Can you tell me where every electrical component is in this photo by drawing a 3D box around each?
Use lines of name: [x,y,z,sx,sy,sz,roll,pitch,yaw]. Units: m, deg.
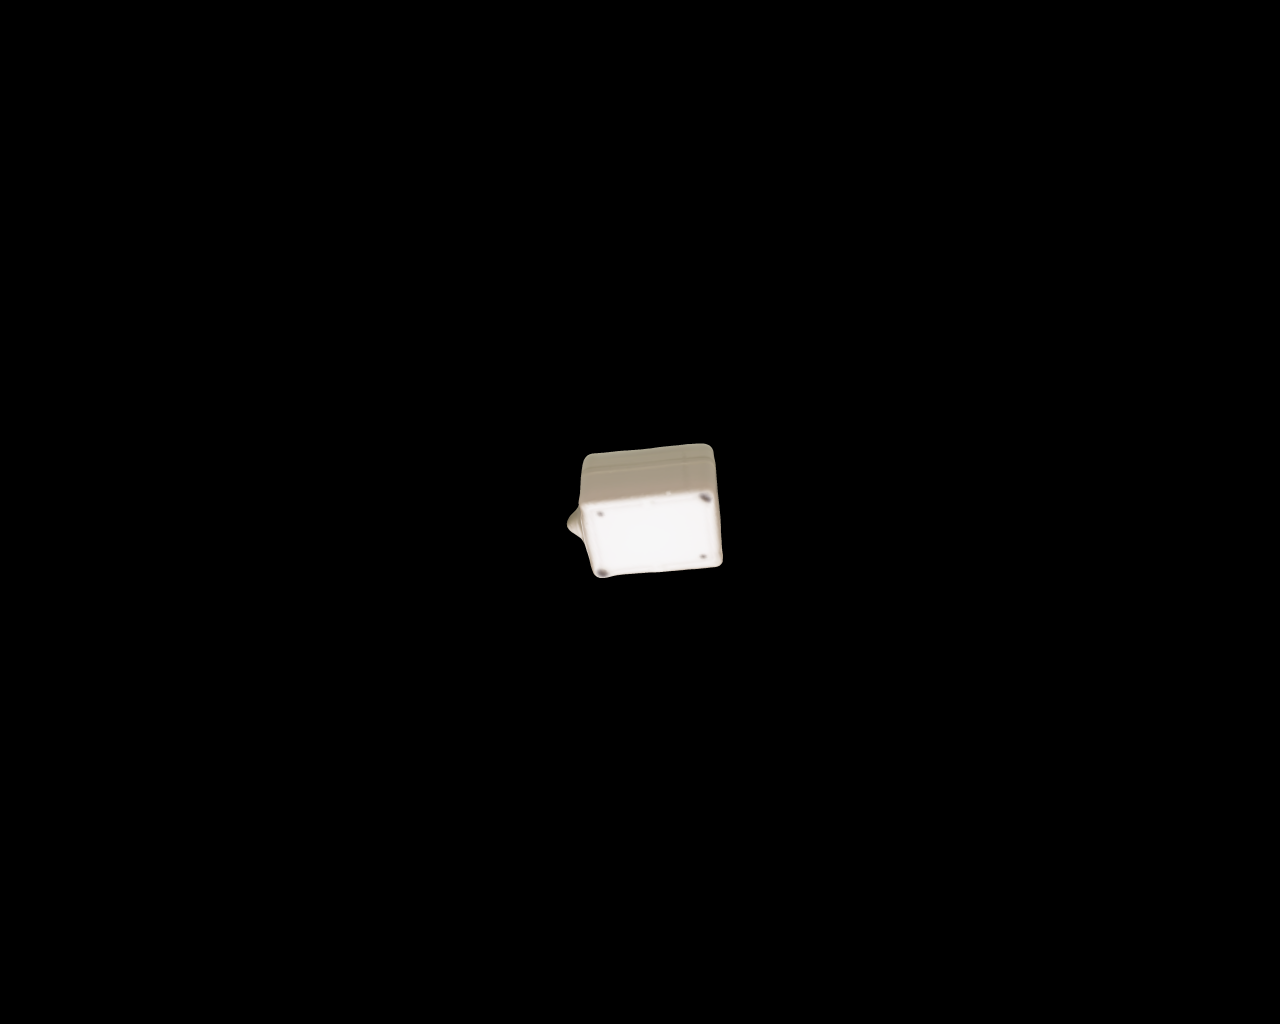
electrical component: [0.001,-0.003,0.650,0.096,0.061,0.061,-5,37,4]
